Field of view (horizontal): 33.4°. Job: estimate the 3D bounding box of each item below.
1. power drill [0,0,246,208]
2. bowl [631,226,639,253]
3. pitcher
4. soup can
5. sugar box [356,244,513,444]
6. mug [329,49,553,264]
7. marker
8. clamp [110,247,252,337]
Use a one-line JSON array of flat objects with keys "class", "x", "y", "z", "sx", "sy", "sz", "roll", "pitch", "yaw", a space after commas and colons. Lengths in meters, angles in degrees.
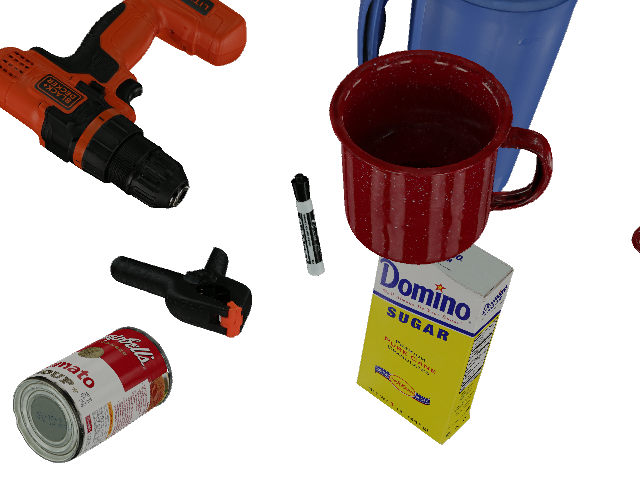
[{"class": "power drill", "x": -0.140, "y": -0.126, "z": 0.836, "sx": 0.184, "sy": 0.187, "sz": 0.057, "roll": 35, "pitch": -35, "yaw": 8}, {"class": "bowl", "x": 0.404, "y": 0.025, "z": 1.103, "sx": 0.162, "sy": 0.055, "sz": 0.162, "roll": -4, "pitch": 22, "yaw": 1}, {"class": "pitcher", "x": 0.121, "y": -0.144, "z": 0.905, "sx": 0.149, "sy": 0.243, "sz": 0.144, "roll": 31, "pitch": 54, "yaw": 19}, {"class": "soup can", "x": -0.168, "y": 0.113, "z": 0.792, "sx": 0.069, "sy": 0.068, "sz": 0.102, "roll": 0, "pitch": 16, "yaw": 33}, {"class": "sugar box", "x": 0.083, "y": 0.070, "z": 0.820, "sx": 0.093, "sy": 0.176, "sz": 0.048, "roll": 33, "pitch": 52, "yaw": 25}, {"class": "mug", "x": 0.065, "y": -0.041, "z": 0.572, "sx": 0.117, "sy": 0.093, "sz": 0.081, "roll": 3, "pitch": -40, "yaw": 6}, {"class": "marker", "x": -0.014, "y": -0.017, "z": 1.161, "sx": 0.020, "sy": 0.121, "sz": 0.020, "roll": -8, "pitch": 29, "yaw": 4}, {"class": "clamp", "x": -0.108, "y": 0.043, "z": 1.003, "sx": 0.120, "sy": 0.039, "sz": 0.172, "roll": -16, "pitch": 30, "yaw": -35}]
